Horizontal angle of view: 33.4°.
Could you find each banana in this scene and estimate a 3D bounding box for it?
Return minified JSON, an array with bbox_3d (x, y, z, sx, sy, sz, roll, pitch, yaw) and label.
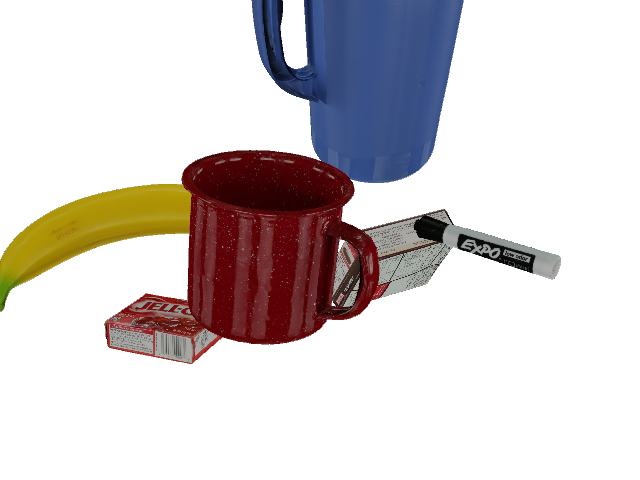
[{"bbox_3d":[-0.144,-0.006,0.762,0.197,0.070,0.037,-20,-26,-11],"label":"banana"}]

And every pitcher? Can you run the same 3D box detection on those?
[{"bbox_3d":[0.038,-0.162,0.846,0.149,0.243,0.144,15,48,13],"label":"pitcher"}]

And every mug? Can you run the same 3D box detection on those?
[{"bbox_3d":[-0.021,0.007,0.583,0.117,0.081,0.093,17,27,24],"label":"mug"}]

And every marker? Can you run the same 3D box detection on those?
[{"bbox_3d":[0.127,0.004,0.828,0.121,0.020,0.020,19,10,30],"label":"marker"}]

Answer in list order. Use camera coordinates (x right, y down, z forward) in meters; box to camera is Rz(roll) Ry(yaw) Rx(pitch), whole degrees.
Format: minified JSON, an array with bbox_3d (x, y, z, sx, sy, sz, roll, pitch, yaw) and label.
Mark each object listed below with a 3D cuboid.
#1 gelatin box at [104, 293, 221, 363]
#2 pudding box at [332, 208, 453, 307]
[{"bbox_3d":[-0.138,0.077,0.964,0.089,0.030,0.073,8,20,20],"label":"gelatin box"},{"bbox_3d":[0.068,0.018,1.031,0.113,0.039,0.090,-16,-27,-28],"label":"pudding box"}]
